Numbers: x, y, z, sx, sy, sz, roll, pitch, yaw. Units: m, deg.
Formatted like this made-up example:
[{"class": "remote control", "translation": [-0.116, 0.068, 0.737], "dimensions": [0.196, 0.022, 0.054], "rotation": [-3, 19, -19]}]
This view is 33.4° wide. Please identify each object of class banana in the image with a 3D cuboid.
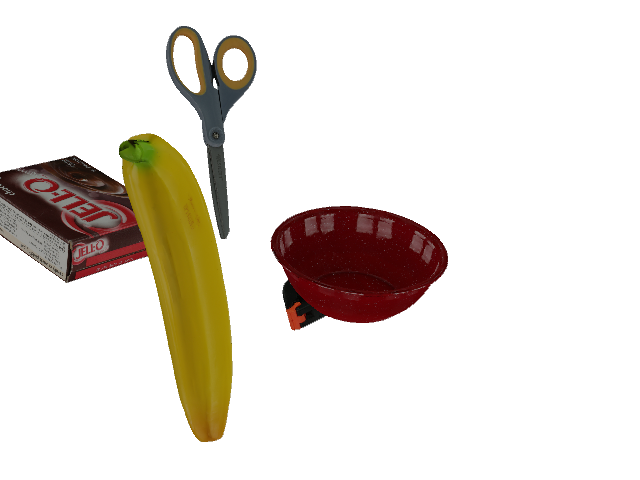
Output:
[{"class": "banana", "translation": [-0.078, 0.018, 0.579], "dimensions": [0.037, 0.198, 0.069], "rotation": [-1, 34, 16]}]

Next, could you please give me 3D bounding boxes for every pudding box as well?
[{"class": "pudding box", "translation": [-0.182, -0.018, 0.778], "dimensions": [0.114, 0.039, 0.089], "rotation": [28, 29, 32]}]

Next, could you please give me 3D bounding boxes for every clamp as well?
[{"class": "clamp", "translation": [0.018, 0.040, 1.229], "dimensions": [0.120, 0.039, 0.171], "rotation": [-6, 35, 27]}]

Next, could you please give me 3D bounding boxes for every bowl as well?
[{"class": "bowl", "translation": [0.034, 0.028, 0.980], "dimensions": [0.162, 0.055, 0.162], "rotation": [4, 29, -2]}]

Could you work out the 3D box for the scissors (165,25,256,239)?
[{"class": "scissors", "translation": [-0.085, -0.109, 1.004], "dimensions": [0.096, 0.202, 0.016], "rotation": [-20, -2, -25]}]
